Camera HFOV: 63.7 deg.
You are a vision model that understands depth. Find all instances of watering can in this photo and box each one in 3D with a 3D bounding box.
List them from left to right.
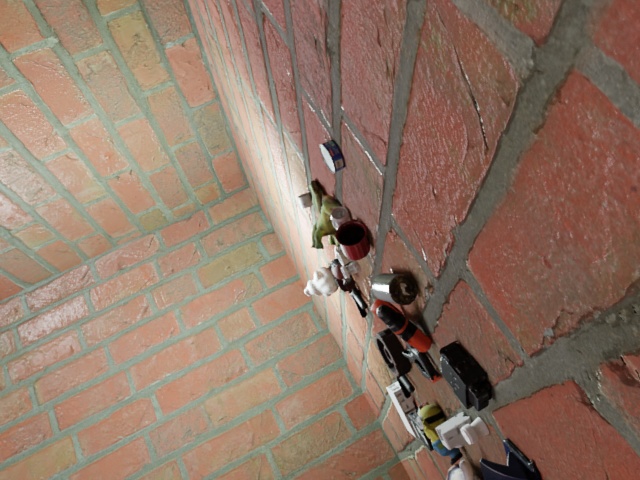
[{"bbox_3d":[0.445,0.735,1.502,0.345,0.104,0.225,65,171,-11],"label":"watering can"}]

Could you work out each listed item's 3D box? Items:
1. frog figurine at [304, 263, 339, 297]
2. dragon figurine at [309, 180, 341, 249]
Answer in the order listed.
[{"bbox_3d":[0.003,0.196,2.306,0.124,0.160,0.135,45,159,57],"label":"frog figurine"},{"bbox_3d":[0.005,-0.091,1.805,0.411,0.122,0.242,-164,66,-75],"label":"dragon figurine"}]
